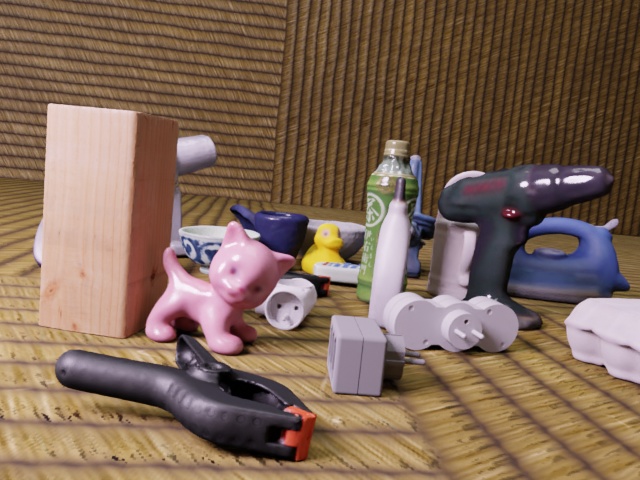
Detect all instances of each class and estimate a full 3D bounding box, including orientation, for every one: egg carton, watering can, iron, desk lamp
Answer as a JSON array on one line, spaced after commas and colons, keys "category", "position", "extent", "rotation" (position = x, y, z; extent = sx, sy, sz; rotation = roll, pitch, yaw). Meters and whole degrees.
[{"category": "egg carton", "position": [0.324, 0.102, 0.562], "extent": [0.107, 0.069, 0.150], "rotation": [3, 7, -20]}, {"category": "watering can", "position": [0.224, -0.010, 0.886], "extent": [0.101, 0.194, 0.172], "rotation": [4, 7, -13]}, {"category": "iron", "position": [0.378, 0.024, 0.961], "extent": [0.258, 0.141, 0.118], "rotation": [5, 7, -3]}, {"category": "desk lamp", "position": [-0.260, -0.082, 0.996], "extent": [0.204, 0.213, 0.117], "rotation": [-1, 9, -43]}]

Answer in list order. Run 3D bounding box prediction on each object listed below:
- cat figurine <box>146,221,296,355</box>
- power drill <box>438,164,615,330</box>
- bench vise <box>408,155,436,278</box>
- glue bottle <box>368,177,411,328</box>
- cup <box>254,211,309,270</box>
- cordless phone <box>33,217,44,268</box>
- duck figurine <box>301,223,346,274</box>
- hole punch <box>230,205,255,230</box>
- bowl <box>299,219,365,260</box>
[{"category": "cat figurine", "position": [-0.092, 0.039, 0.533], "extent": [0.127, 0.118, 0.067], "rotation": [7, 7, 13]}, {"category": "power drill", "position": [0.250, 0.003, 0.740], "extent": [0.076, 0.208, 0.228], "rotation": [0, 9, -41]}, {"category": "bench vise", "position": [0.175, -0.047, 1.051], "extent": [0.121, 0.220, 0.207], "rotation": [5, 7, -8]}, {"category": "glue bottle", "position": [0.086, 0.013, 0.671], "extent": [0.037, 0.173, 0.078], "rotation": [7, 7, 11]}, {"category": "cup", "position": [-0.075, 0.001, 0.967], "extent": [0.092, 0.095, 0.117], "rotation": [1, 8, -36]}, {"category": "cordless phone", "position": [-0.301, -0.046, 0.776], "extent": [0.148, 0.185, 0.094], "rotation": [4, 7, -13]}, {"category": "duck figurine", "position": [0.010, 0.014, 0.966], "extent": [0.078, 0.086, 0.104], "rotation": [3, 7, -23]}, {"category": "hole punch", "position": [-0.125, -0.021, 1.124], "extent": [0.101, 0.091, 0.108], "rotation": [2, 8, -26]}, {"category": "bowl", "position": [0.010, 0.004, 1.098], "extent": [0.167, 0.075, 0.167], "rotation": [6, 7, 0]}]
